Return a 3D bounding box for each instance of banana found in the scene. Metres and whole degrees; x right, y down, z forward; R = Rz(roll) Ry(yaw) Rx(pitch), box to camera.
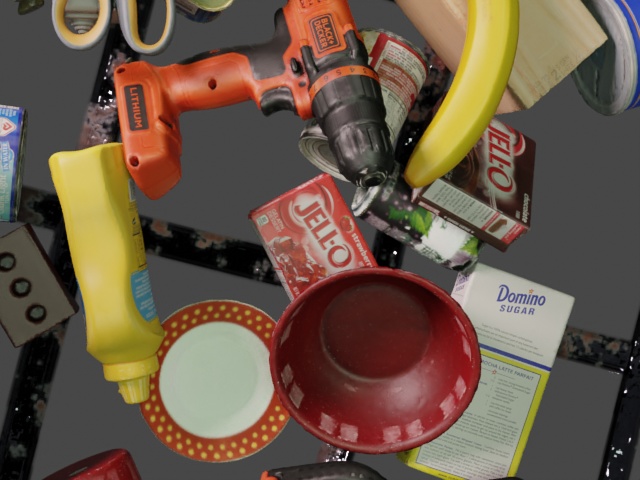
[{"bbox_3d":[0.107,-0.132,0.773,0.069,0.037,0.198,8,91,-2],"label":"banana"}]

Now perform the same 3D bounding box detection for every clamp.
[{"bbox_3d":[0.055,0.223,0.854,0.210,0.036,0.165,26,112,-8],"label":"clamp"}]

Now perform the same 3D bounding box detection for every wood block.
[{"bbox_3d":[0.115,-0.206,0.836,0.090,0.091,0.206,-41,100,-7],"label":"wood block"}]

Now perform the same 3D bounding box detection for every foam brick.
[{"bbox_3d":[-0.222,0.033,0.797,0.053,0.051,0.078,-31,99,-9],"label":"foam brick"}]

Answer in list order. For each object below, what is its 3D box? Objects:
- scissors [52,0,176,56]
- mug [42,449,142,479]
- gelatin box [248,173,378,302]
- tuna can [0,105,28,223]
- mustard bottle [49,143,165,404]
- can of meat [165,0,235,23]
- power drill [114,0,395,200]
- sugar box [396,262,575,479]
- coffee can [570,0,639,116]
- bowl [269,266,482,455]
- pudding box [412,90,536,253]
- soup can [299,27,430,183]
[{"bbox_3d":[-0.158,-0.220,0.749,0.096,0.016,0.202,-18,85,5],"label":"scissors"},{"bbox_3d":[-0.177,0.213,0.805,0.117,0.093,0.081,-21,92,26],"label":"mug"},{"bbox_3d":[-0.006,0.001,0.852,0.073,0.030,0.089,-28,98,-9],"label":"gelatin box"},{"bbox_3d":[-0.233,-0.055,0.773,0.033,0.086,0.086,5,92,-14],"label":"tuna can"},{"bbox_3d":[-0.152,0.026,0.788,0.058,0.096,0.191,-10,95,-3],"label":"mustard bottle"},{"bbox_3d":[-0.077,-0.216,0.798,0.057,0.084,0.102,29,87,-12],"label":"can of meat"},{"bbox_3d":[-0.048,-0.093,0.771,0.187,0.057,0.184,-17,56,4],"label":"power drill"},{"bbox_3d":[0.136,0.114,0.880,0.093,0.048,0.176,20,86,-10],"label":"sugar box"},{"bbox_3d":[0.285,-0.168,0.867,0.140,0.103,0.103,-16,96,-11],"label":"coffee can"},{"bbox_3d":[0.043,0.084,0.830,0.162,0.055,0.162,2,113,4],"label":"bowl"},{"bbox_3d":[0.123,-0.056,0.841,0.090,0.039,0.113,27,45,-11],"label":"pudding box"},{"bbox_3d":[0.034,-0.103,0.823,0.068,0.069,0.102,30,72,-12],"label":"soup can"}]
